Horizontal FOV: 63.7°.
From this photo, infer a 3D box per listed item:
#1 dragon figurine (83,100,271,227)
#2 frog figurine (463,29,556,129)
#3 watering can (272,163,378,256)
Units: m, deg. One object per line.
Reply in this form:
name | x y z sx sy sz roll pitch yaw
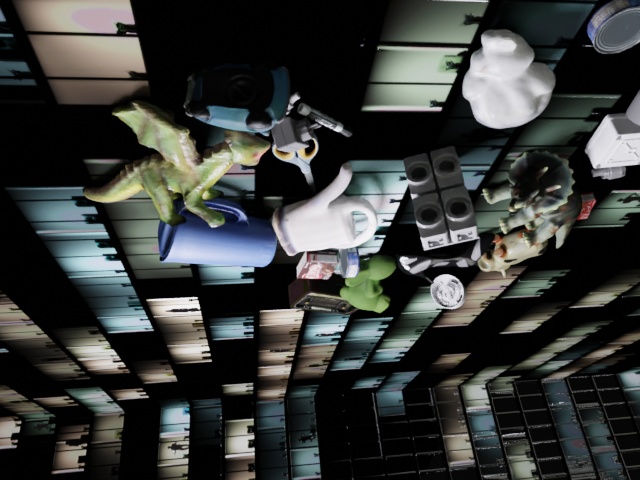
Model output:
dragon figurine | -0.284 -0.145 0.913 0.410 0.125 0.237 3 133 11
frog figurine | 0.294 -0.250 0.799 0.137 0.124 0.157 8 165 14
watering can | 0.003 -0.055 1.091 0.224 0.106 0.341 -11 154 9
